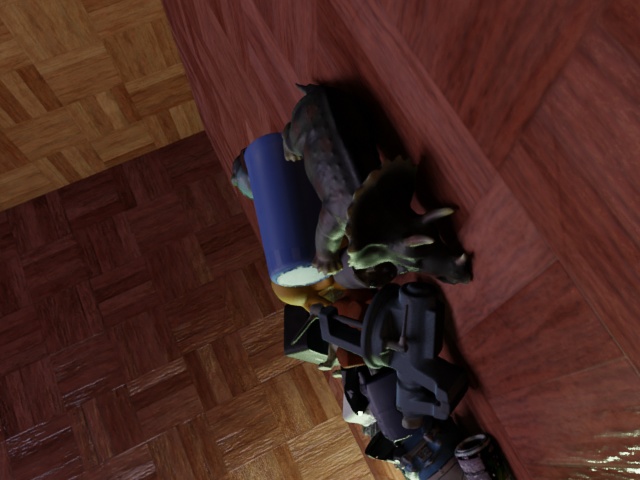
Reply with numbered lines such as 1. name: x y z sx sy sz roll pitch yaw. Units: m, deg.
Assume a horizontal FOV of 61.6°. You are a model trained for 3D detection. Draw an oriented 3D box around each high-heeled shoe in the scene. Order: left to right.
1. high-heeled shoe: 0.076 0.242 1.117 0.249 0.086 0.145 -83 -10 -74

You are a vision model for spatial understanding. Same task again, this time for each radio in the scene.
1. radio: -0.002 0.233 1.337 0.229 0.073 0.131 34 -133 -55

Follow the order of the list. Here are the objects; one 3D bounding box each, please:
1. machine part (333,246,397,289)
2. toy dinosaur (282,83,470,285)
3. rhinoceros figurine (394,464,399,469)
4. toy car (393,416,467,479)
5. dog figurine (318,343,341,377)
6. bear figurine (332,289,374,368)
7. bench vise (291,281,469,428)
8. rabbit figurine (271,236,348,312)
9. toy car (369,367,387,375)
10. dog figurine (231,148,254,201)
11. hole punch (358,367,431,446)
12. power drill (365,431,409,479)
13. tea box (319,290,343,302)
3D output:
1. machine part: 0.068 0.039 0.851 0.079 0.079 0.243 65 171 2
2. toy dinosaur: 0.026 -0.103 0.649 0.192 0.131 0.405 109 141 -58
3. rhinoceros figurine: 0.225 0.515 1.201 0.190 0.073 0.111 -128 27 -59
4. toy car: 0.183 0.332 0.807 0.103 0.109 0.161 46 180 29
5. dog figurine: 0.074 0.219 1.275 0.172 0.121 0.190 43 -140 -48
6. bear figurine: 0.068 0.134 0.954 0.196 0.132 0.120 40 118 59
7. bench vise: 0.088 0.149 0.760 0.241 0.129 0.223 13 127 34
8. rabbit figurine: -0.010 0.081 1.081 0.122 0.173 0.162 28 137 68
9. toy car: 0.143 0.271 1.016 0.056 0.073 0.201 38 151 63
10. dog figurine: -0.095 -0.093 1.127 0.109 0.191 0.219 52 149 31
11. hole punch: 0.145 0.269 0.911 0.142 0.116 0.092 64 162 4
12. power drill: 0.175 0.471 1.048 0.232 0.086 0.207 -22 99 54
13. tea box: 0.008 0.090 1.225 0.170 0.098 0.068 50 162 52
